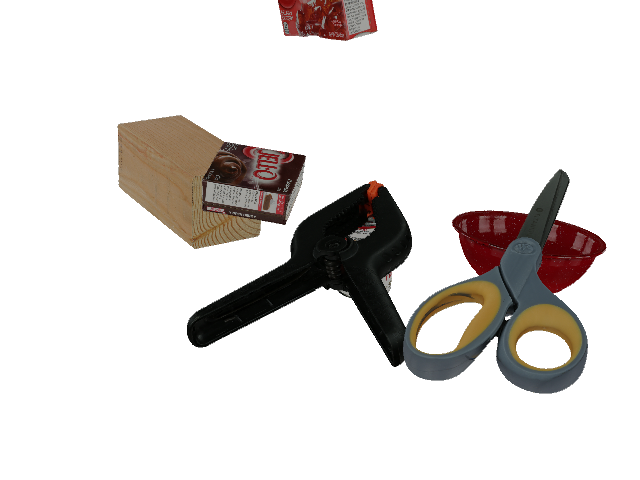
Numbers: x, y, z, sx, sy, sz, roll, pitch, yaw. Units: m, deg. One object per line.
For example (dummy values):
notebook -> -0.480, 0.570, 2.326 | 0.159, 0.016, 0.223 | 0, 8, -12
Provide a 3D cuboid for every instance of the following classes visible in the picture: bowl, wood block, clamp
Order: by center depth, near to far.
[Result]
clamp -> 0.002, 0.020, 0.797 | 0.165, 0.036, 0.209 | 0, 33, 17
bowl -> 0.216, 0.016, 1.130 | 0.162, 0.055, 0.162 | 6, 17, -2
wood block -> -0.159, -0.074, 1.273 | 0.090, 0.090, 0.206 | -12, 28, -31

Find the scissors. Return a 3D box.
scissors -> 0.120, 0.019, 0.562 | 0.096, 0.016, 0.201 | 23, 42, 33

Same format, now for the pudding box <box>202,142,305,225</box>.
pudding box -> -0.067, -0.060, 1.093 | 0.090, 0.039, 0.113 | 9, 28, 4

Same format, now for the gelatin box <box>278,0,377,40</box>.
gelatin box -> -0.001, -0.180, 0.748 | 0.030, 0.073, 0.089 | -22, 23, -26

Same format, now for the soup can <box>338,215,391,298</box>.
soup can -> 0.051, 0.011, 1.252 | 0.068, 0.102, 0.068 | 0, 27, 0
